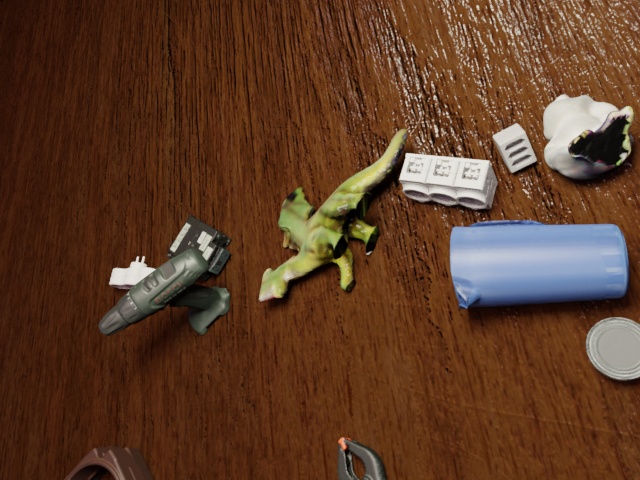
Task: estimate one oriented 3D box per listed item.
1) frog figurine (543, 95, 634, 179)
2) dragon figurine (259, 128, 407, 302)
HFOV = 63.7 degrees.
[{"bbox_3d":[0.430,-0.174,0.859,0.136,0.122,0.162,-50,20,11],"label":"frog figurine"},{"bbox_3d":[0.003,-0.051,1.019,0.244,0.120,0.413,19,78,41],"label":"dragon figurine"}]
